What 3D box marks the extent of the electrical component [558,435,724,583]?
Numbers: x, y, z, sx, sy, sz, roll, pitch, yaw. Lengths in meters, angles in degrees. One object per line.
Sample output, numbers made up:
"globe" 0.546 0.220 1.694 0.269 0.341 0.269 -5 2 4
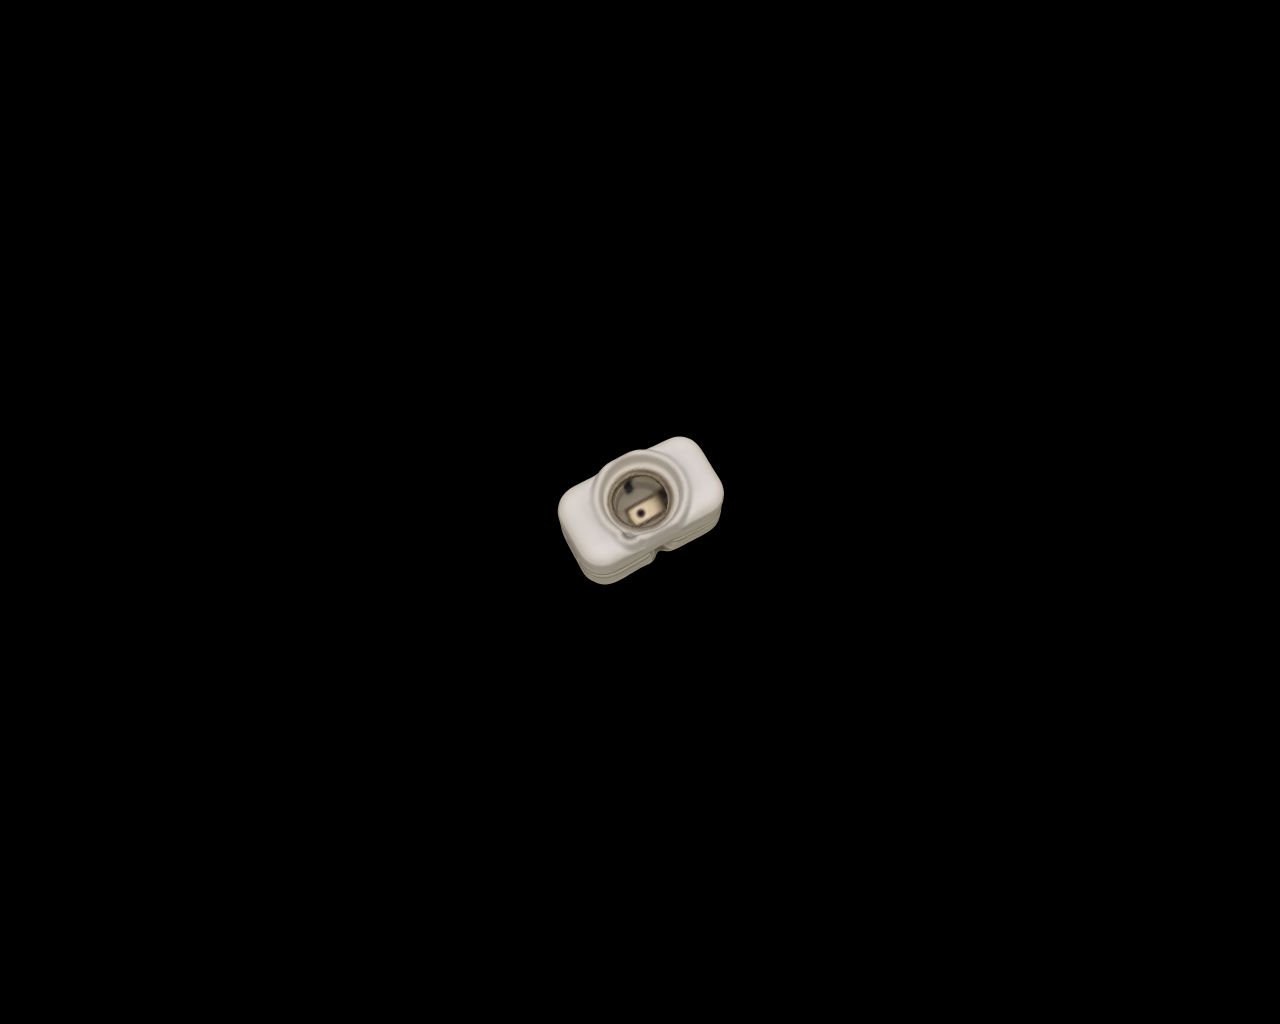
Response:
"electrical component" 0.001 -0.003 0.650 0.095 0.054 0.059 -27 -14 -7
